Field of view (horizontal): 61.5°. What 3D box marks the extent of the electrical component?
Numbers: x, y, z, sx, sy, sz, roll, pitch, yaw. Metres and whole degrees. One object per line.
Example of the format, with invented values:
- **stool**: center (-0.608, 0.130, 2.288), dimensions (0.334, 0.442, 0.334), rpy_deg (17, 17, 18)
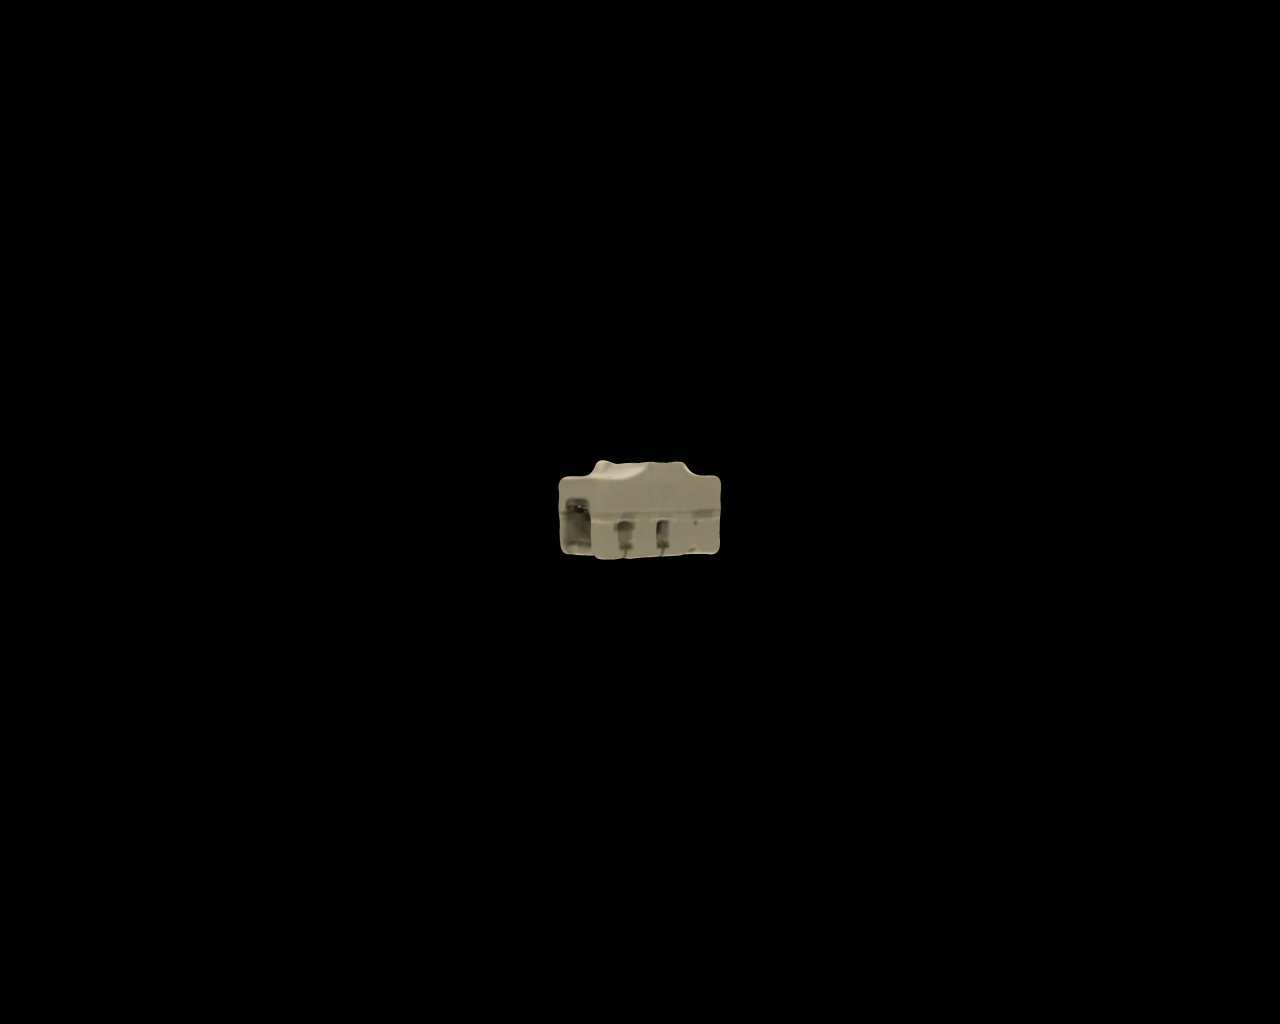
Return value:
- **electrical component**: center (0.001, -0.003, 0.650), dimensions (0.089, 0.055, 0.050), rpy_deg (-1, 3, -34)
